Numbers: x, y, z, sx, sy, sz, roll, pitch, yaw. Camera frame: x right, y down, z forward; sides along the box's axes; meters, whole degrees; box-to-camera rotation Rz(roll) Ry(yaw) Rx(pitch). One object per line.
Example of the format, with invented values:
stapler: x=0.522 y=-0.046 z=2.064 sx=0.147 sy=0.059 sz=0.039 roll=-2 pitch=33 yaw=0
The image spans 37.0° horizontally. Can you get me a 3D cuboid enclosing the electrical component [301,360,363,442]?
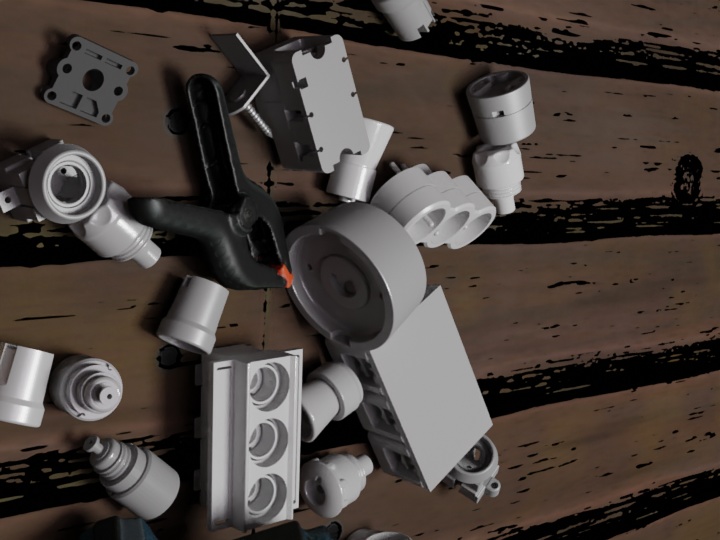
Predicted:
electrical component: x=-0.031 y=0.101 z=0.840 sx=0.055 sy=0.045 sz=0.045 roll=-31 pitch=118 yaw=-35

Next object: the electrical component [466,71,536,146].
electrical component: x=0.124 y=-0.140 z=0.935 sx=0.055 sy=0.055 sz=0.047 roll=-38 pitch=125 yaw=-32

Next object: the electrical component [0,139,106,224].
electrical component: x=-0.188 y=-0.054 z=0.658 sx=0.066 sy=0.055 sz=0.048 roll=-34 pitch=119 yaw=-34

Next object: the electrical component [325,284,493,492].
electrical component: x=0.040 y=0.093 z=0.892 sx=0.089 sy=0.062 sz=0.150 roll=-41 pitch=123 yaw=-31

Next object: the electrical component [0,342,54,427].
electrical component: x=-0.213 y=0.071 z=0.669 sx=0.040 sy=0.040 sz=0.046 roll=21 pitch=77 yaw=-43

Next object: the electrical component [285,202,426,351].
electrical component: x=0.000 y=0.000 z=0.811 sx=0.060 sy=0.108 sz=0.108 roll=-38 pitch=122 yaw=-39

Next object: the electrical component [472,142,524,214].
electrical component: x=0.124 y=-0.081 z=0.952 sx=0.043 sy=0.043 sz=0.062 roll=-32 pitch=119 yaw=-35

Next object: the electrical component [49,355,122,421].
electrical component: x=-0.171 y=0.076 z=0.686 sx=0.040 sy=0.078 sz=0.040 roll=0 pitch=91 yaw=-30

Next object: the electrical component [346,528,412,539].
electrical component: x=0.011 y=0.251 z=0.883 sx=0.079 sy=0.077 sz=0.044 roll=-16 pitch=108 yaw=-40

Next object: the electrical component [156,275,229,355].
electrical component: x=-0.116 y=0.031 z=0.753 sx=0.040 sy=0.040 sz=0.046 roll=33 pitch=70 yaw=-41

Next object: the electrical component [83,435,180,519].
electrical component: x=-0.157 y=0.137 z=0.731 sx=0.078 sy=0.040 sz=0.040 roll=49 pitch=65 yaw=-36

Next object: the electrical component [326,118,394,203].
electrical component: x=-0.003 y=-0.085 z=0.836 sx=0.044 sy=0.044 sz=0.065 roll=11 pitch=94 yaw=-43

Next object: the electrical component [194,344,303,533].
electrical component: x=-0.084 y=0.118 z=0.781 sx=0.079 sy=0.063 sz=0.121 roll=-6 pitch=101 yaw=-42

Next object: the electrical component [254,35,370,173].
electrical component: x=-0.038 y=-0.121 z=0.785 sx=0.050 sy=0.056 sz=0.089 roll=-32 pitch=118 yaw=-35

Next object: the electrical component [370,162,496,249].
electrical component: x=0.051 y=-0.061 z=0.876 sx=0.052 sy=0.073 sz=0.138 roll=-47 pitch=158 yaw=22

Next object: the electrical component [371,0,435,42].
electrical component: x=0.035 y=-0.209 z=0.850 sx=0.040 sy=0.040 sz=0.046 roll=-58 pitch=136 yaw=-19

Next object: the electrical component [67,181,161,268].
electrical component: x=-0.156 y=-0.026 z=0.702 sx=0.062 sy=0.043 sz=0.043 roll=48 pitch=66 yaw=-38

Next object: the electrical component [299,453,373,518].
electrical component: x=-0.016 y=0.168 z=0.867 sx=0.062 sy=0.048 sz=0.048 roll=-20 pitch=111 yaw=-46

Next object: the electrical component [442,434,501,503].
electrical component: x=0.097 y=0.172 z=0.955 sx=0.048 sy=0.066 sz=0.055 roll=-51 pitch=161 yaw=-24
